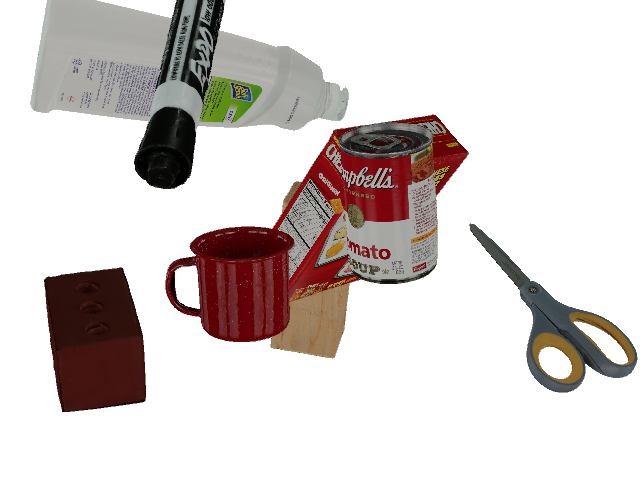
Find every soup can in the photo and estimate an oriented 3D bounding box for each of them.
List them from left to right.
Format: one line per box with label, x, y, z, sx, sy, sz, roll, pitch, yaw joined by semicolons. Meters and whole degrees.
soup can;0.050;-0.028;0.781;0.068;0.102;0.068;-4;24;2

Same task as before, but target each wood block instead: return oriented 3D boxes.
wood block;-0.008;0.038;1.405;0.090;0.206;0.090;9;23;6

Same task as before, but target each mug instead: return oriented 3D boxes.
mug;-0.081;0.041;0.960;0.117;0.081;0.093;-3;19;-7

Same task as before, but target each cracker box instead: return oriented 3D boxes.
cracker box;0.039;-0.035;1.165;0.163;0.072;0.214;-15;-31;-43

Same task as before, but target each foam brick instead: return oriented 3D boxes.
foam brick;-0.143;0.062;0.671;0.053;0.051;0.078;-7;34;-18

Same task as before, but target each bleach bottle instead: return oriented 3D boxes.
bleach bottle;-0.102;-0.130;0.872;0.250;0.068;0.103;10;-31;-16

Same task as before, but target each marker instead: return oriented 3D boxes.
marker;-0.049;-0.061;0.384;0.020;0.020;0.121;0;44;3

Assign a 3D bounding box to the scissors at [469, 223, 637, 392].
scissors;0.173;0.059;0.908;0.096;0.016;0.202;-33;53;-29
